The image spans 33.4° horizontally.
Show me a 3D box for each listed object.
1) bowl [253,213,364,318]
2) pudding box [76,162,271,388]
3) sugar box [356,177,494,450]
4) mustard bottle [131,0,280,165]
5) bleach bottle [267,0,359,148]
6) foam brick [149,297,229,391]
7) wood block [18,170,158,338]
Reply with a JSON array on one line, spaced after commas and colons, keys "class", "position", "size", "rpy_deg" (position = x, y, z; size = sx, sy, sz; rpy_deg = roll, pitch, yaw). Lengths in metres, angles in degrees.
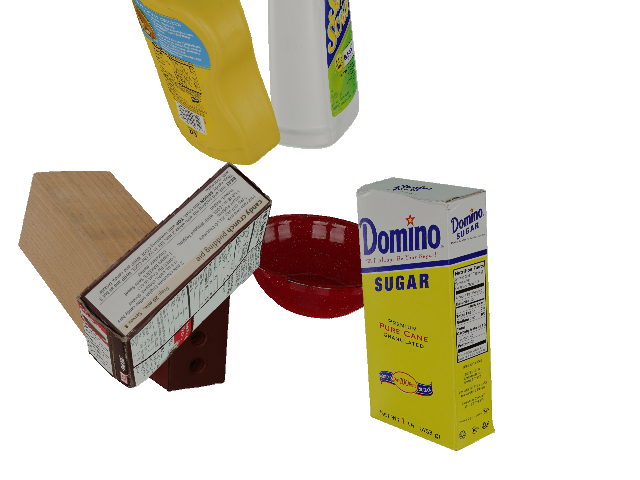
[{"class": "bowl", "position": [-0.003, 0.031, 1.057], "size": [0.162, 0.055, 0.162], "rpy_deg": [7, 26, -4]}, {"class": "pudding box", "position": [-0.078, 0.021, 0.585], "size": [0.039, 0.113, 0.090], "rpy_deg": [39, -23, 11]}, {"class": "sugar box", "position": [0.072, 0.049, 0.747], "size": [0.048, 0.176, 0.094], "rpy_deg": [-18, 18, -36]}, {"class": "mustard bottle", "position": [-0.086, -0.143, 0.732], "size": [0.058, 0.191, 0.096], "rpy_deg": [-40, 52, -20]}, {"class": "bleach bottle", "position": [-0.012, -0.213, 0.919], "size": [0.068, 0.251, 0.102], "rpy_deg": [8, 34, 21]}, {"class": "foam brick", "position": [-0.107, 0.070, 0.837], "size": [0.052, 0.078, 0.051], "rpy_deg": [-4, 14, -34]}, {"class": "wood block", "position": [-0.205, 0.022, 1.035], "size": [0.090, 0.091, 0.206], "rpy_deg": [-4, 35, -41]}]
